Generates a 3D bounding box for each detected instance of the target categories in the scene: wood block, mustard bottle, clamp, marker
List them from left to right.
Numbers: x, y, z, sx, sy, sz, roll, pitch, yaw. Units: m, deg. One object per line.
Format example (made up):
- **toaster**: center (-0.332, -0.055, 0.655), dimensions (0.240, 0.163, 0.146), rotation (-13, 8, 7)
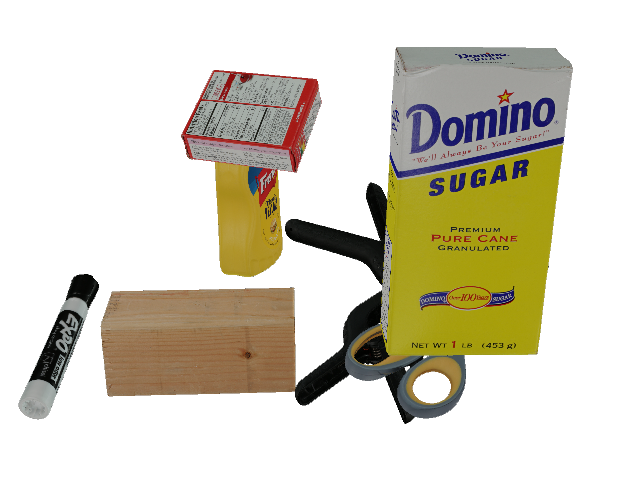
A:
- **marker**: center (-0.164, 0.063, 0.676), dimensions (0.020, 0.020, 0.121), rotation (0, 38, 7)
- **wood block**: center (-0.131, 0.112, 1.184), dimensions (0.206, 0.091, 0.090), rotation (-1, 24, -1)
- **mustard bottle**: center (-0.073, -0.067, 1.075), dimensions (0.058, 0.192, 0.096), rotation (7, 25, 19)
- **clamp**: center (0.071, 0.014, 1.241), dimensions (0.164, 0.036, 0.210), rotation (-20, 50, -38)
- **clamp**: center (0.062, 0.113, 1.061), dimensions (0.120, 0.039, 0.171), rotation (18, 50, 21)

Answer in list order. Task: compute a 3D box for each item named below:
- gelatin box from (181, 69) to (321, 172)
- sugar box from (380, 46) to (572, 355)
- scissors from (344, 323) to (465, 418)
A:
- **gelatin box**: center (-0.051, -0.091, 0.807), dimensions (0.089, 0.073, 0.030), rotation (7, -36, 15)
- **sugar box**: center (0.085, -0.020, 0.608), dimensions (0.093, 0.176, 0.048), rotation (-1, 26, -3)
- **scissors**: center (0.115, 0.074, 0.798), dimensions (0.201, 0.016, 0.096), rotation (-16, 48, -22)
